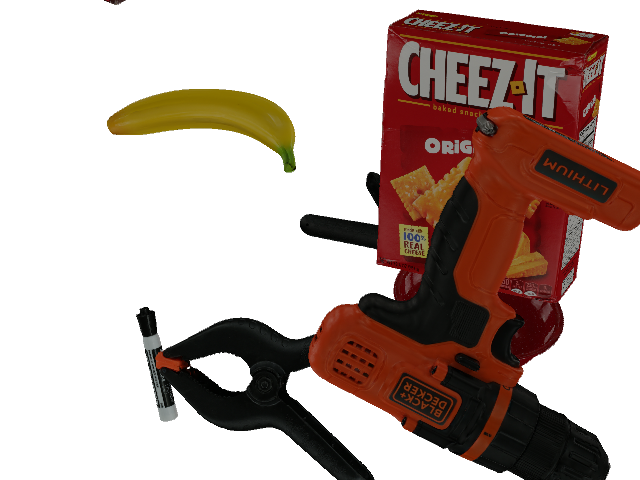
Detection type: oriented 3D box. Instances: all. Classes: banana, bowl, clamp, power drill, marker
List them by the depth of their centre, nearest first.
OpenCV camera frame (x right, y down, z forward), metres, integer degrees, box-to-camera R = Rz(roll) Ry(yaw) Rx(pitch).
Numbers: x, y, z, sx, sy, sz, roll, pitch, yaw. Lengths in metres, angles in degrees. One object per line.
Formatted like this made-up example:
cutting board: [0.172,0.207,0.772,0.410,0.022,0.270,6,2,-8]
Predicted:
power drill: [0.110,0.035,0.588,0.184,0.188,0.057,27,12,-5]
clamp: [-0.030,0.109,0.744,0.171,0.120,0.039,1,-5,13]
banana: [-0.101,-0.112,0.983,0.198,0.037,0.069,12,47,22]
bowl: [0.144,0.078,1.012,0.162,0.055,0.162,6,35,-5]
marker: [-0.168,0.126,1.093,0.020,0.121,0.020,-10,13,2]
clamp: [0.089,-0.002,1.266,0.210,0.036,0.164,36,41,25]

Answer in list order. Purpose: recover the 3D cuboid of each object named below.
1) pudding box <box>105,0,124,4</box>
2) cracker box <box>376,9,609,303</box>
pudding box: [-0.164,-0.226,0.818,0.090,0.039,0.113,23,35,12]
cracker box: [0.134,-0.068,0.874,0.164,0.214,0.072,13,28,24]
